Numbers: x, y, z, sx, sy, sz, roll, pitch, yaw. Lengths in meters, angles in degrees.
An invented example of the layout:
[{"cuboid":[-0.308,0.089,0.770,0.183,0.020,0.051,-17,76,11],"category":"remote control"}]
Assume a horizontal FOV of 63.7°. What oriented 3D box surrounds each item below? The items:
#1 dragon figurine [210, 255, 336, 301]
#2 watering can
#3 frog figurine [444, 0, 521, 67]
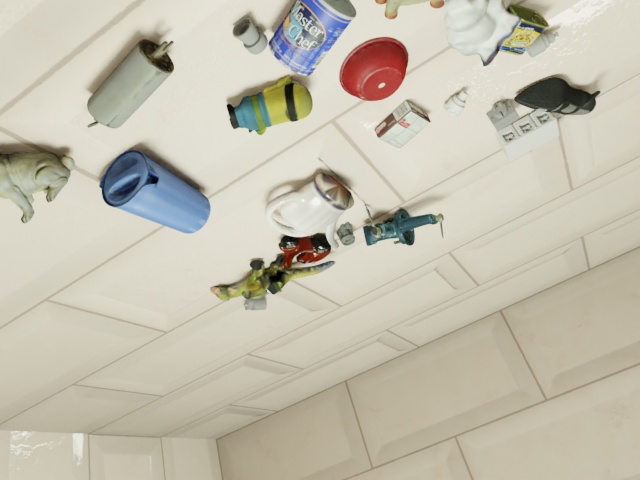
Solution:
[{"cuboid":[-0.163,0.143,1.744,0.411,0.124,0.239,-7,165,-15],"category":"dragon figurine"},{"cuboid":[0.004,-0.073,1.453,0.221,0.106,0.345,-36,145,26],"category":"watering can"},{"cuboid":[0.303,-0.445,1.036,0.158,0.125,0.135,19,148,-23],"category":"frog figurine"}]
